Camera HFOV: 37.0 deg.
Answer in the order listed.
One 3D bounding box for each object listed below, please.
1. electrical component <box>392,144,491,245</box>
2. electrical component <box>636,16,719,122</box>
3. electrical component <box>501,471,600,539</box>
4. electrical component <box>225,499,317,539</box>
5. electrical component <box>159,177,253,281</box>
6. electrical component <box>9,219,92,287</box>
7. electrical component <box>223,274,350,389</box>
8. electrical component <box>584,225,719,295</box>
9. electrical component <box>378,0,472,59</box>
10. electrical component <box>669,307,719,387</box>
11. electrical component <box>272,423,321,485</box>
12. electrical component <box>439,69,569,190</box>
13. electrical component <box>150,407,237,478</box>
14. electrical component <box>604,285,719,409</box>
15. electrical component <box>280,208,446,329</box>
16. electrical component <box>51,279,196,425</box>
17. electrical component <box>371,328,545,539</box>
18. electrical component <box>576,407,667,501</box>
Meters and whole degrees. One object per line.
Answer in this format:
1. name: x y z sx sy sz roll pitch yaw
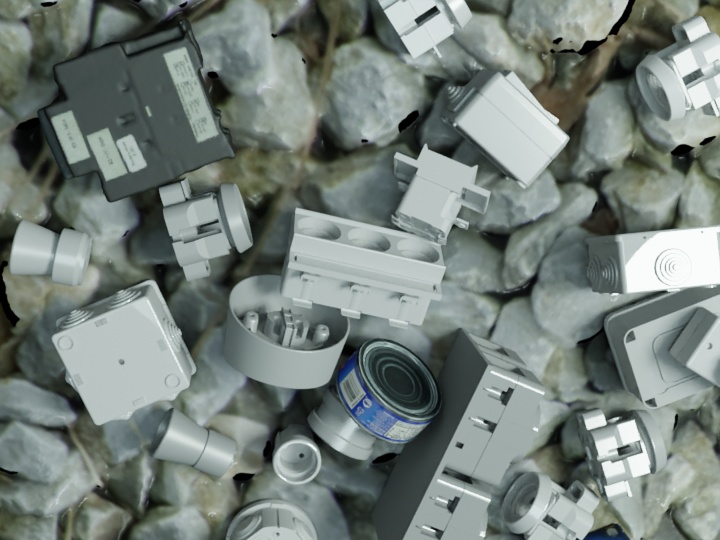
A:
1. electrical component: 0.059 -0.058 0.857 0.081 0.042 0.063 24 75 9
2. electrical component: 0.261 -0.155 0.866 0.057 0.058 0.078 -29 104 -2
3. electrical component: 0.161 0.212 0.938 0.057 0.058 0.078 34 97 -15
4. electrical component: -0.076 0.242 0.921 0.080 0.051 0.080 -1 103 -6
5. electrical component: -0.119 -0.037 0.851 0.057 0.058 0.078 -15 103 0
6. electrical component: -0.244 -0.013 0.849 0.055 0.045 0.045 12 101 -9
7. electrical component: -0.060 0.051 0.859 0.099 0.099 0.064 13 107 -9
8. electrical component: 0.239 -0.007 0.876 0.100 0.100 0.048 -6 90 -5
9. electrical component: 0.053 -0.200 0.839 0.055 0.048 0.066 -32 104 9
10. electrical component: 0.303 0.077 0.852 0.083 0.075 0.047 31 98 -11
11. electrical component: -0.054 0.153 0.906 0.040 0.046 0.040 -1 103 -6
12. electrical component: 0.112 -0.120 0.854 0.096 0.061 0.061 40 96 -13
13. electrical component: -0.137 0.147 0.899 0.065 0.044 0.044 26 99 -16
14. electrical component: 0.274 0.059 0.915 0.113 0.057 0.078 -21 104 -1
15. electrical component: 0.000 0.000 0.864 0.121 0.078 0.063 12 119 -9
16. electrical component: -0.191 0.068 0.871 0.100 0.048 0.099 -23 104 0
17. electrical component: 0.081 0.156 0.891 0.060 0.105 0.186 23 99 -11
18. electrical component: 0.228 0.154 0.930 0.057 0.058 0.078 -16 86 -4
